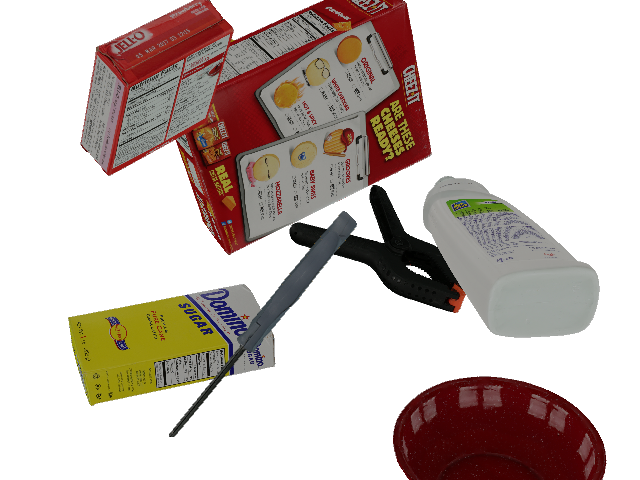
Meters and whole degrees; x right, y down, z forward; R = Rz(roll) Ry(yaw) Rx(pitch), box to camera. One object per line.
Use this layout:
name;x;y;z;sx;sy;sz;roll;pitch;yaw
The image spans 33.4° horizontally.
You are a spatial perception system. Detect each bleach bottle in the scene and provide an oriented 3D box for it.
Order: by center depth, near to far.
bleach bottle;0.162;0.000;0.997;0.102;0.068;0.251;-3;26;-10

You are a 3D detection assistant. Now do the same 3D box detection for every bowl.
bowl;0.136;0.176;0.831;0.162;0.055;0.162;0;32;0

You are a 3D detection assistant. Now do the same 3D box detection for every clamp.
clamp;0.077;0.016;1.245;0.164;0.036;0.210;-21;50;-38

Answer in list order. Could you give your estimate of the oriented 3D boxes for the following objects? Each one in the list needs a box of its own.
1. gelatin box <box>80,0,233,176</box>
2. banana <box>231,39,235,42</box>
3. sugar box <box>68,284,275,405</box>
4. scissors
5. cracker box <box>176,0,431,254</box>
gelatin box;-0.091;-0.084;0.583;0.073;0.030;0.089;-35;-15;-31
banana;-0.130;-0.176;1.080;0.197;0.070;0.037;-7;-39;-29
sugar box;-0.139;0.094;0.997;0.176;0.048;0.093;-13;34;-16
scissors;-0.041;0.060;0.725;0.016;0.201;0.096;39;-4;0
cracker box;-0.019;-0.107;0.928;0.213;0.164;0.072;-27;43;-13
